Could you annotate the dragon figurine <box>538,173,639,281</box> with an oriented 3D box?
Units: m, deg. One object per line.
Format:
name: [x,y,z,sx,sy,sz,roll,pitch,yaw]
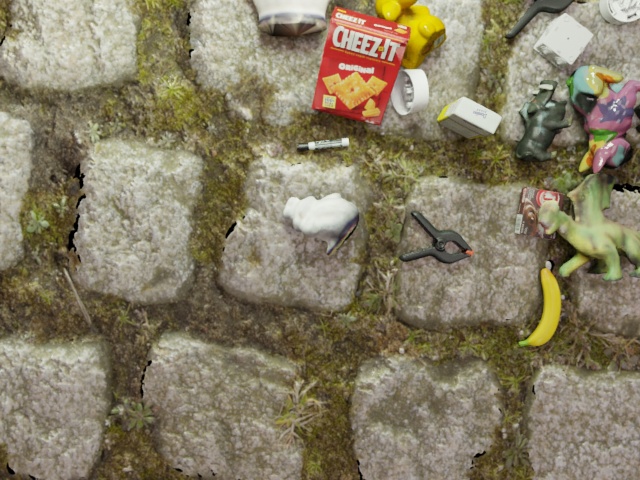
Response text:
dragon figurine: [0.663,-0.035,1.174,0.411,0.122,0.243,-6,90,-18]

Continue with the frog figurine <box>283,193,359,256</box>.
frog figurine: [0.004,-0.058,1.156,0.160,0.120,0.140,40,60,5]

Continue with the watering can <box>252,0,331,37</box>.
watering can: [-0.103,-0.561,1.132,0.347,0.104,0.223,3,96,12]
